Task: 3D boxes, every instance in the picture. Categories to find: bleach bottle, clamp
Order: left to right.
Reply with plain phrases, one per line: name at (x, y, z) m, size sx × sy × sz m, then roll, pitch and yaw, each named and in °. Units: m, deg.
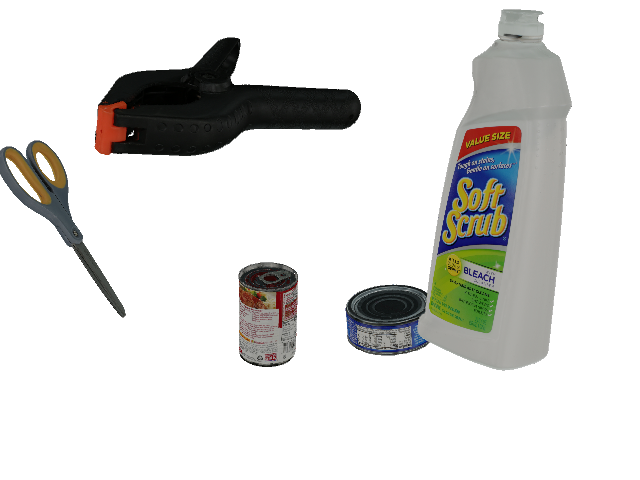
clamp at (-0.072, -0.089, 0.651) m, size 0.171 × 0.039 × 0.120 m, roll -14°, pitch 31°, yaw -40°
bleach bottle at (0.128, -0.039, 0.772) m, size 0.067 × 0.251 × 0.103 m, roll -11°, pitch 21°, yaw -37°

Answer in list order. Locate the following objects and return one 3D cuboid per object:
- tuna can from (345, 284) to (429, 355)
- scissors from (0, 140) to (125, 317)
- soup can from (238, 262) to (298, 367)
tuna can at (0.067, 0.074, 1.018) m, size 0.086 × 0.034 × 0.086 m, roll -5°, pitch 23°, yaw 2°
scissors at (-0.249, -0.021, 1.073) m, size 0.016 × 0.201 × 0.096 m, roll -27°, pitch 26°, yaw 23°
soup can at (-0.060, 0.085, 1.226) m, size 0.068 × 0.102 × 0.068 m, roll 2°, pitch 25°, yaw -1°
